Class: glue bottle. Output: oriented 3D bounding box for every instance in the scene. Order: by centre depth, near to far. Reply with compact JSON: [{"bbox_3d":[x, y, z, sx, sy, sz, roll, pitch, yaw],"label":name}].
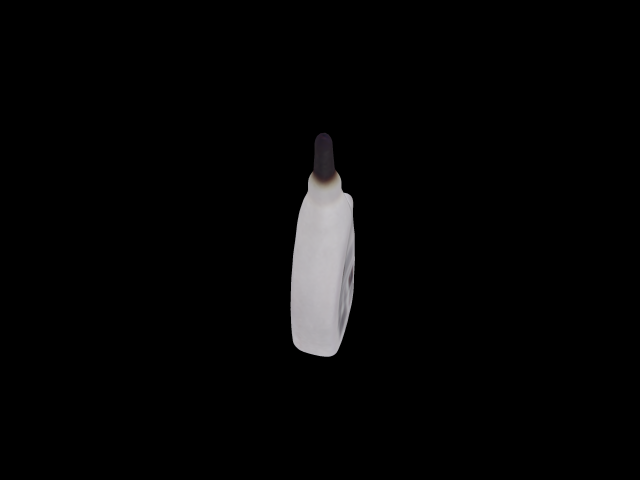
[{"bbox_3d":[0.004,0.001,0.400,0.037,0.173,0.078,10,43,11],"label":"glue bottle"}]
